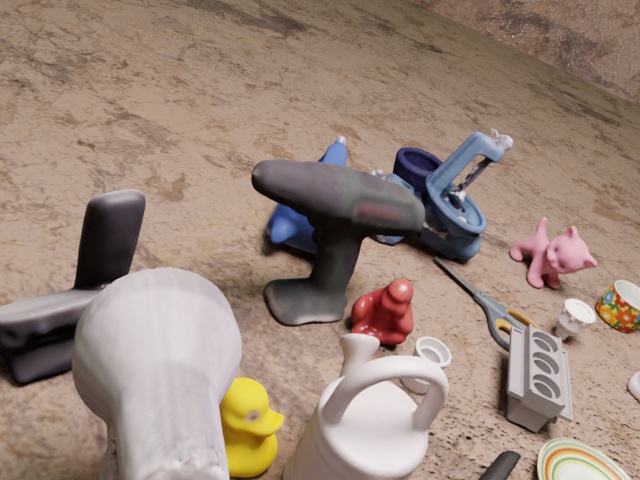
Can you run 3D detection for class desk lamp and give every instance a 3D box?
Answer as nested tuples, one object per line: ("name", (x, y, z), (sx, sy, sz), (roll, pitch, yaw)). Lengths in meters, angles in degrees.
("desk lamp", (-0.114, 0.156, 0.398), (0.118, 0.213, 0.203), (5, 38, -23))

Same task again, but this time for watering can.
("watering can", (0.038, 0.159, 0.493), (0.101, 0.194, 0.172), (-4, 42, -32))

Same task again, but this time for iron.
("iron", (0.008, -0.084, 0.848), (0.118, 0.141, 0.258), (20, 35, -3))

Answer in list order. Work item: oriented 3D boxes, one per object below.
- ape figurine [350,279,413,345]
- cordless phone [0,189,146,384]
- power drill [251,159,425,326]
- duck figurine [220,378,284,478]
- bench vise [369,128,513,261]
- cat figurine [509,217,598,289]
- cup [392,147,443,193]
("ape figurine", (0.085, 0.085, 0.708), (0.077, 0.092, 0.076), (37, 37, 21))
("cordless phone", (-0.233, 0.030, 0.526), (0.148, 0.185, 0.094), (-18, 50, -43))
("power drill", (0.006, 0.002, 0.673), (0.230, 0.208, 0.075), (-2, 41, -30))
("duck figurine", (-0.080, 0.159, 0.524), (0.104, 0.086, 0.078), (27, 35, 7))
("bench vise", (0.180, -0.073, 0.859), (0.208, 0.220, 0.121), (7, 37, -20))
("cat figurine", (0.387, 0.017, 0.940), (0.067, 0.118, 0.127), (5, 38, -22))
("cup", (0.172, -0.100, 1.000), (0.118, 0.095, 0.091), (3, 39, -25))
